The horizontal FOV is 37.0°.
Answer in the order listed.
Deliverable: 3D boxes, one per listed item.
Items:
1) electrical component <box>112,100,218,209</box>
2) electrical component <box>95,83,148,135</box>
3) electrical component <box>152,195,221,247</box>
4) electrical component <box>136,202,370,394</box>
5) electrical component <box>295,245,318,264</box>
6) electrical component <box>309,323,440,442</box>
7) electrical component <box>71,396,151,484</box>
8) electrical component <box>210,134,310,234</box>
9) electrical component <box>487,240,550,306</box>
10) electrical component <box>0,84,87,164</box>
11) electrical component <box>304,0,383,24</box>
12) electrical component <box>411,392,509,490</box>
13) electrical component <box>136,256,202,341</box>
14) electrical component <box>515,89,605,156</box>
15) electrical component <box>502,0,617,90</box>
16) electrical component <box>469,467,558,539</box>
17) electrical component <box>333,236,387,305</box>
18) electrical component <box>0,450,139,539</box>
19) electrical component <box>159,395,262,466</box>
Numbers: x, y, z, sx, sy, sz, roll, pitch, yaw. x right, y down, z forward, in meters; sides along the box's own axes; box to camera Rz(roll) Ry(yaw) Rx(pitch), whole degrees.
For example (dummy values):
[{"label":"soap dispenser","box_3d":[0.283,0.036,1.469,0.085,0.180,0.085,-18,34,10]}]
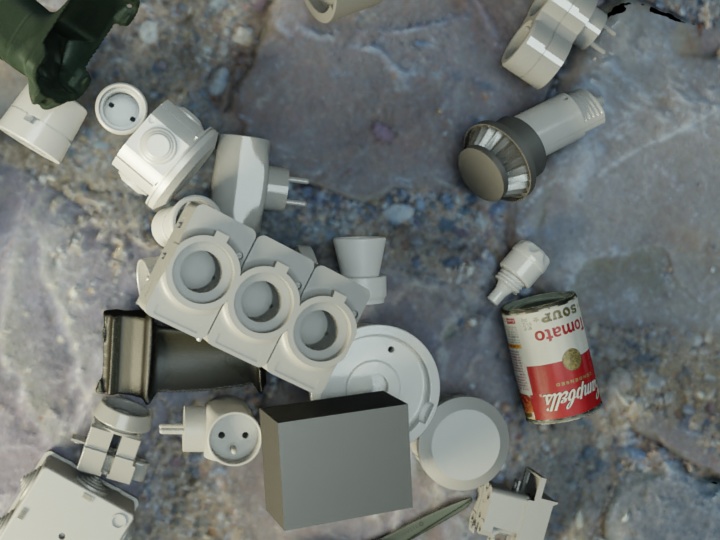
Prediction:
[{"label":"electrical component","box_3d":[-0.154,-0.092,0.852,0.051,0.080,0.080,40,85,-6]},{"label":"electrical component","box_3d":[-0.190,-0.127,0.859,0.040,0.046,0.040,-1,93,-12]},{"label":"electrical component","box_3d":[-0.142,-0.036,0.864,0.044,0.065,0.044,1,88,-29]},{"label":"electrical component","box_3d":[-0.080,0.022,0.816,0.150,0.062,0.089,28,86,-18]},{"label":"electrical component","box_3d":[-0.062,0.012,0.887,0.057,0.058,0.078,-15,89,-10]},{"label":"electrical component","box_3d":[0.007,0.096,0.905,0.108,0.060,0.108,-1,95,-12]},{"label":"electrical component","box_3d":[-0.198,0.136,0.873,0.066,0.048,0.055,19,96,-12]},{"label":"electrical component","box_3d":[-0.082,-0.068,0.886,0.079,0.044,0.077,7,92,-12]},{"label":"electrical component","box_3d":[0.135,0.005,0.940,0.035,0.035,0.061,42,86,-11]},{"label":"electrical component","box_3d":[-0.248,-0.118,0.844,0.055,0.055,0.047,32,83,-12]},{"label":"electrical component","box_3d":[-0.012,-0.258,0.861,0.060,0.108,0.108,-17,96,-16]},{"label":"electrical component","box_3d":[0.084,0.146,0.929,0.080,0.051,0.080,-1,93,-12]},{"label":"electrical component","box_3d":[-0.131,0.022,0.862,0.077,0.043,0.079,-10,61,-26]},{"label":"electrical component","box_3d":[0.176,-0.130,0.937,0.081,0.043,0.043,-27,98,-9]},{"label":"electrical component","box_3d":[0.188,-0.215,0.930,0.074,0.052,0.138,31,86,-12]},{"label":"electrical component","box_3d":[0.133,0.214,0.947,0.064,0.042,0.081,16,89,-11]},{"label":"electrical component","box_3d":[0.000,0.000,0.906,0.045,0.045,0.055,-2,94,-12]},{"label":"electrical component","box_3d":[-0.238,0.208,0.866,0.100,0.048,0.099,33,86,-12]},{"label":"electrical component","box_3d":[-0.123,0.129,0.871,0.079,0.077,0.044,2,93,-12]}]
